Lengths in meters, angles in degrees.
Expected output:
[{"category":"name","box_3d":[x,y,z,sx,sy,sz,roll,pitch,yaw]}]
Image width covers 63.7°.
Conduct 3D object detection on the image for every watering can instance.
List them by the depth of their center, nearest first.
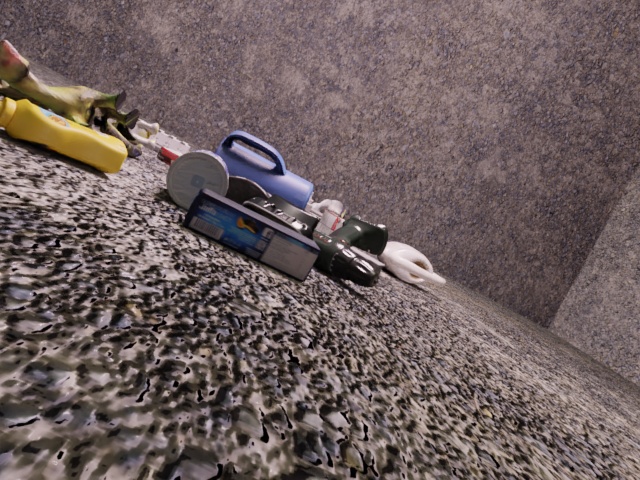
[{"category":"watering can","box_3d":[0.230,0.052,1.597,0.346,0.104,0.226,27,4,-13]}]

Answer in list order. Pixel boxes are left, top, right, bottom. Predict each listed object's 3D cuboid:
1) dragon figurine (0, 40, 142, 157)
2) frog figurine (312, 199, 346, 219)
[{"category":"dragon figurine","box_3d":[-0.494,-0.253,0.986,0.242,0.123,0.407,22,-11,-4]},{"category":"frog figurine","box_3d":[0.006,-0.092,1.827,0.160,0.125,0.134,20,-30,6]}]
